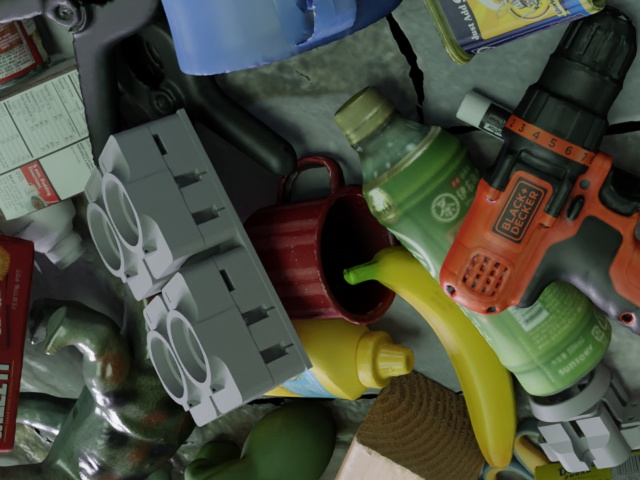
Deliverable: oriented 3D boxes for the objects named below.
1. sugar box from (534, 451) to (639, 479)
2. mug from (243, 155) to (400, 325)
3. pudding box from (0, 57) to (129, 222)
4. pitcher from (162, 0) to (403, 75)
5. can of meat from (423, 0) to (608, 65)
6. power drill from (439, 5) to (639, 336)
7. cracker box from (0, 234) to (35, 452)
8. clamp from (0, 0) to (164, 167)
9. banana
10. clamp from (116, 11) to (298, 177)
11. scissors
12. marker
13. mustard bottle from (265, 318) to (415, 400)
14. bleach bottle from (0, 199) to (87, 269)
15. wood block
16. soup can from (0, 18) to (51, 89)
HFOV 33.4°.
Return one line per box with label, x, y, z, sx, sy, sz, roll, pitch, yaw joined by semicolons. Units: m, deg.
sugar box;0.217;0.238;0.761;0.093;0.048;0.176;-11;113;16
mug;-0.005;0.001;0.727;0.082;0.093;0.117;-7;87;39
pudding box;-0.199;-0.074;0.782;0.113;0.039;0.090;-22;112;4
pitcher;-0.046;-0.216;0.555;0.149;0.144;0.243;-3;117;32
can of meat;0.097;-0.155;0.567;0.084;0.057;0.102;-14;114;35
power drill;0.183;-0.014;0.594;0.187;0.057;0.184;27;105;4
cracker box;-0.305;0.082;0.875;0.214;0.072;0.164;-6;78;55
clamp;-0.166;-0.154;0.677;0.164;0.036;0.210;29;130;-12
banana;0.089;0.069;0.728;0.197;0.069;0.037;51;164;-21
clamp;-0.087;-0.098;0.728;0.120;0.039;0.171;-12;116;36
scissors;0.200;0.215;0.800;0.201;0.016;0.096;50;134;-9
marker;0.139;-0.054;0.639;0.121;0.020;0.020;29;132;10
mustard bottle;-0.019;0.087;0.800;0.192;0.058;0.096;-1;149;30
bleach bottle;-0.283;-0.076;0.847;0.103;0.068;0.250;-25;110;43
wood block;0.053;0.208;0.832;0.091;0.090;0.206;28;132;9
soup can;-0.242;-0.162;0.755;0.069;0.068;0.102;-1;121;31
